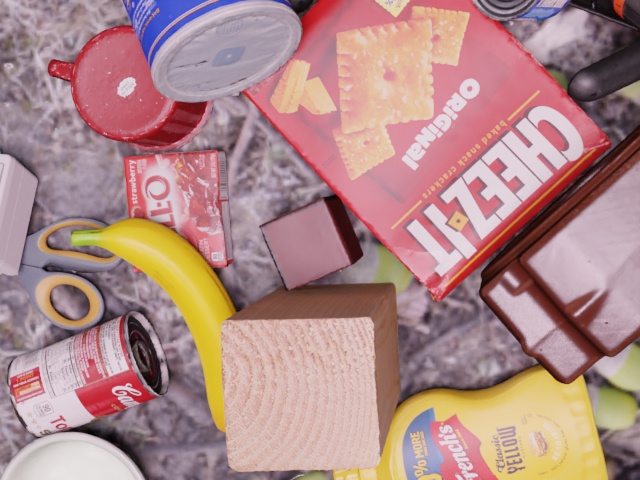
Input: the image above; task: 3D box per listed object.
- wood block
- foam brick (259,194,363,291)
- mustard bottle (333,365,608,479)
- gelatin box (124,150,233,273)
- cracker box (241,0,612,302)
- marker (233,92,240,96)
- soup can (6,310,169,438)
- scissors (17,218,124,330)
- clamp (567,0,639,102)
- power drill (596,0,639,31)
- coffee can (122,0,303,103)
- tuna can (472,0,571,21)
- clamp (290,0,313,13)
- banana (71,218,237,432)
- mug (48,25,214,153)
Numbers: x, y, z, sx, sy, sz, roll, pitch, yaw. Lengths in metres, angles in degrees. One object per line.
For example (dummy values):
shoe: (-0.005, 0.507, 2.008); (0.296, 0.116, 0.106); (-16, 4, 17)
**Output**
wood block: (0.002, 0.083, 0.708); (0.091, 0.206, 0.090); (-3, 93, 7)
foam brick: (-0.005, 0.001, 0.771); (0.053, 0.078, 0.051); (-24, 91, 10)
mustard bottle: (0.103, 0.153, 0.774); (0.192, 0.058, 0.096); (-14, 92, 8)
gelatin box: (-0.107, -0.021, 0.806); (0.073, 0.030, 0.089); (-4, 92, 8)
cracker box: (0.071, -0.088, 0.755); (0.164, 0.072, 0.214); (-43, 85, 7)
marker: (-0.065, -0.169, 0.798); (0.020, 0.020, 0.121); (6, 94, 7)
soup can: (-0.174, 0.102, 0.803); (0.102, 0.068, 0.068); (-21, 90, 9)
scissors: (-0.248, 0.024, 0.833); (0.202, 0.016, 0.096); (-2, 89, 7)
clamp: (0.239, -0.135, 0.727); (0.171, 0.039, 0.120); (5, 59, 7)
power drill: (0.257, -0.206, 0.688); (0.187, 0.057, 0.184); (-31, 61, -10)
coffee can: (-0.084, -0.177, 0.706); (0.103, 0.102, 0.140); (-26, 72, 8)
tuna can: (0.132, -0.185, 0.691); (0.033, 0.086, 0.086); (-5, 93, -32)
clamp: (0.019, -0.263, 0.759); (0.210, 0.036, 0.164); (-28, 70, 5)
banana: (-0.097, 0.054, 0.787); (0.070, 0.037, 0.197); (-29, 107, 17)
mug: (-0.142, -0.114, 0.780); (0.117, 0.081, 0.093); (16, 95, 6)
